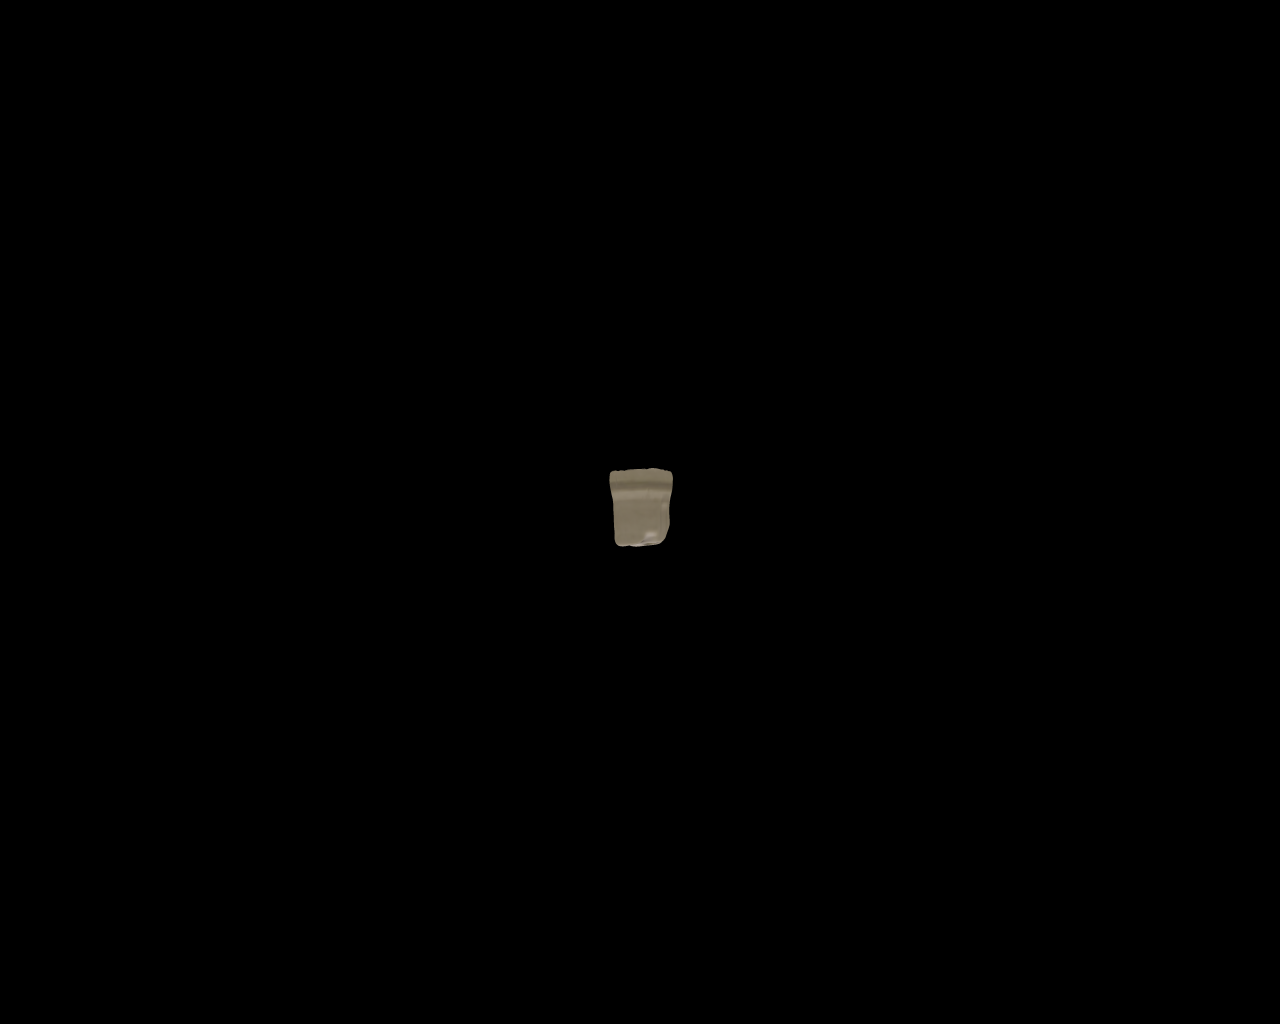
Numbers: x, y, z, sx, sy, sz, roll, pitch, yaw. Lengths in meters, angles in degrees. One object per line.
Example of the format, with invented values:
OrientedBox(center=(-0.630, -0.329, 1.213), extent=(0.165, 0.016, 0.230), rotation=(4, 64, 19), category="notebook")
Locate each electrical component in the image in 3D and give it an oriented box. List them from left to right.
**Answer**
OrientedBox(center=(0.001, -0.003, 0.650), extent=(0.040, 0.046, 0.040), rotation=(0, -2, 0), category="electrical component")
